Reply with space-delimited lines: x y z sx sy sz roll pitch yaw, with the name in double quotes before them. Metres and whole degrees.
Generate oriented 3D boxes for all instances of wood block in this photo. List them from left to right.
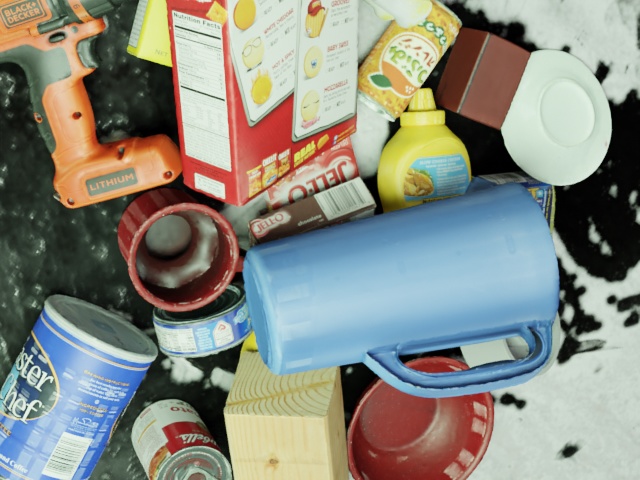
"wood block" -0.024 0.212 0.973 0.091 0.090 0.206 1 121 9

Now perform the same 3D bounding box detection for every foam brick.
"foam brick" 0.148 -0.150 0.982 0.051 0.053 0.078 16 101 -26

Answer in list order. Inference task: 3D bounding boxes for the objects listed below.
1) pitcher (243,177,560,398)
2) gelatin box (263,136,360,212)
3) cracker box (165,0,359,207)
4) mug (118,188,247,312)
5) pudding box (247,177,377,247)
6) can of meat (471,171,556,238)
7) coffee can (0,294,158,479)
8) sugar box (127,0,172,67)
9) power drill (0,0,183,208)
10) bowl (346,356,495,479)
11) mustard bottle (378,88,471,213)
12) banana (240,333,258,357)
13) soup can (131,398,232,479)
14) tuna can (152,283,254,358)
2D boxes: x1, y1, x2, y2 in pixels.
"pitcher" 0.067 0.045 0.879 0.242 0.149 0.145 -11 109 -11
"gelatin box" -0.010 -0.060 0.958 0.089 0.030 0.073 -21 114 -14
"cracker box" -0.041 -0.158 0.832 0.163 0.072 0.214 -36 136 -43
"mug" -0.114 0.005 0.908 0.117 0.082 0.093 9 103 -24
"pudding box" -0.006 0.001 0.952 0.113 0.039 0.090 -21 149 -12
"can of meat" 0.178 -0.016 1.035 0.083 0.057 0.102 -7 110 -23
"coffee can" -0.214 0.131 0.897 0.102 0.103 0.140 26 96 -27
"sugar box" -0.088 -0.225 0.865 0.093 0.048 0.176 11 104 -25
"power drill" -0.171 -0.128 0.827 0.184 0.057 0.187 -14 114 12
"bowl" 0.091 0.182 1.063 0.161 0.055 0.162 -7 109 -20
"mustard bottle" 0.097 -0.043 0.981 0.096 0.058 0.191 -8 100 -33
"banana" -0.006 0.071 1.002 0.197 0.037 0.069 -38 133 -6
"soup can" -0.126 0.192 0.952 0.068 0.102 0.068 -7 109 -20
"tuna can" -0.102 0.069 0.932 0.086 0.086 0.034 -17 111 -17
